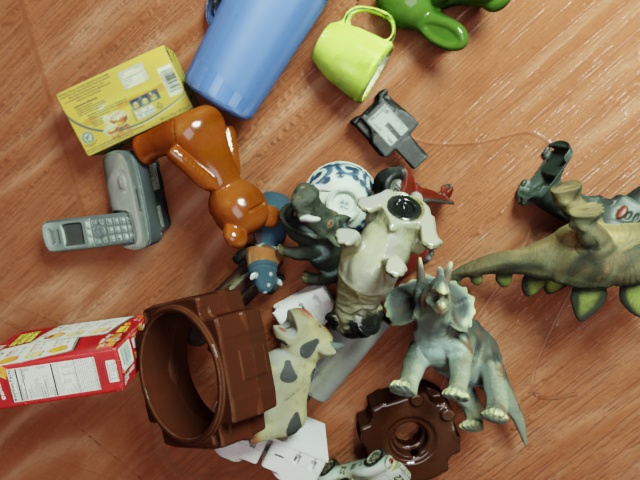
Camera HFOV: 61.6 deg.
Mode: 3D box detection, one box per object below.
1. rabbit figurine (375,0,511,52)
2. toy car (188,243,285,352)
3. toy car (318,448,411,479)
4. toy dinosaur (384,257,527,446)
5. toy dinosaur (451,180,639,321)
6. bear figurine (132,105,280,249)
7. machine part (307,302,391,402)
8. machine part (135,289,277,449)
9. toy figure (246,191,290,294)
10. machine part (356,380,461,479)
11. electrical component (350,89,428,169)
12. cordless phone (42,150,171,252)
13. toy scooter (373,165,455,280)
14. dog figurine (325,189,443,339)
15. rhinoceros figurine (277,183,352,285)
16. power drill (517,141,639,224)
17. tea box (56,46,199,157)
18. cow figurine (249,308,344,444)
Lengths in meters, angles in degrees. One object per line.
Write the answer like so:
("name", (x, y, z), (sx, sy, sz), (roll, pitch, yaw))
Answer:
("rabbit figurine", (0.169, -0.349, 0.763), (0.170, 0.121, 0.159), (-20, 109, 20))
("toy car", (-0.143, 0.092, 0.849), (0.202, 0.053, 0.089), (-43, 97, 7))
("toy car", (0.066, 0.392, 0.871), (0.073, 0.056, 0.202), (52, 132, -5))
("toy dinosaur", (0.223, 0.177, 0.836), (0.404, 0.131, 0.192), (40, 53, -39))
("toy dinosaur", (0.386, 0.020, 0.762), (0.472, 0.105, 0.198), (-4, 120, 26))
("bear figurine", (-0.151, -0.085, 0.757), (0.132, 0.120, 0.195), (-9, 113, 44))
("machine part", (0.033, 0.171, 0.859), (0.079, 0.079, 0.243), (36, 97, -9))
("machine part", (-0.165, 0.177, 0.741), (0.202, 0.087, 0.201), (-15, 84, 41))
("toy figure", (-0.078, 0.005, 0.810), (0.064, 0.058, 0.154), (13, 76, -13))
("machine part", (0.149, 0.325, 0.905), (0.179, 0.056, 0.179), (0, 102, -2))
("electrical component", (0.111, -0.161, 0.811), (0.119, 0.048, 0.075), (42, 97, -10))
("cordless phone", (-0.327, -0.054, 0.797), (0.184, 0.089, 0.146), (-7, 102, 3))
("toy scooter", (0.146, -0.029, 0.826), (0.135, 0.075, 0.183), (-12, 114, -25))
("dog figurine", (0.083, 0.037, 0.761), (0.172, 0.190, 0.121), (-34, 64, -29))
("rhinoceros figurine", (-0.002, -0.002, 0.777), (0.112, 0.073, 0.190), (4, 142, 29))
("power drill", (0.428, -0.067, 0.836), (0.207, 0.086, 0.232), (33, 101, -16))
("tea box", (-0.273, -0.198, 0.776), (0.170, 0.068, 0.098), (-22, 102, 3))
("cow figurine", (-0.042, 0.194, 0.787), (0.127, 0.086, 0.194), (4, 101, -26))
